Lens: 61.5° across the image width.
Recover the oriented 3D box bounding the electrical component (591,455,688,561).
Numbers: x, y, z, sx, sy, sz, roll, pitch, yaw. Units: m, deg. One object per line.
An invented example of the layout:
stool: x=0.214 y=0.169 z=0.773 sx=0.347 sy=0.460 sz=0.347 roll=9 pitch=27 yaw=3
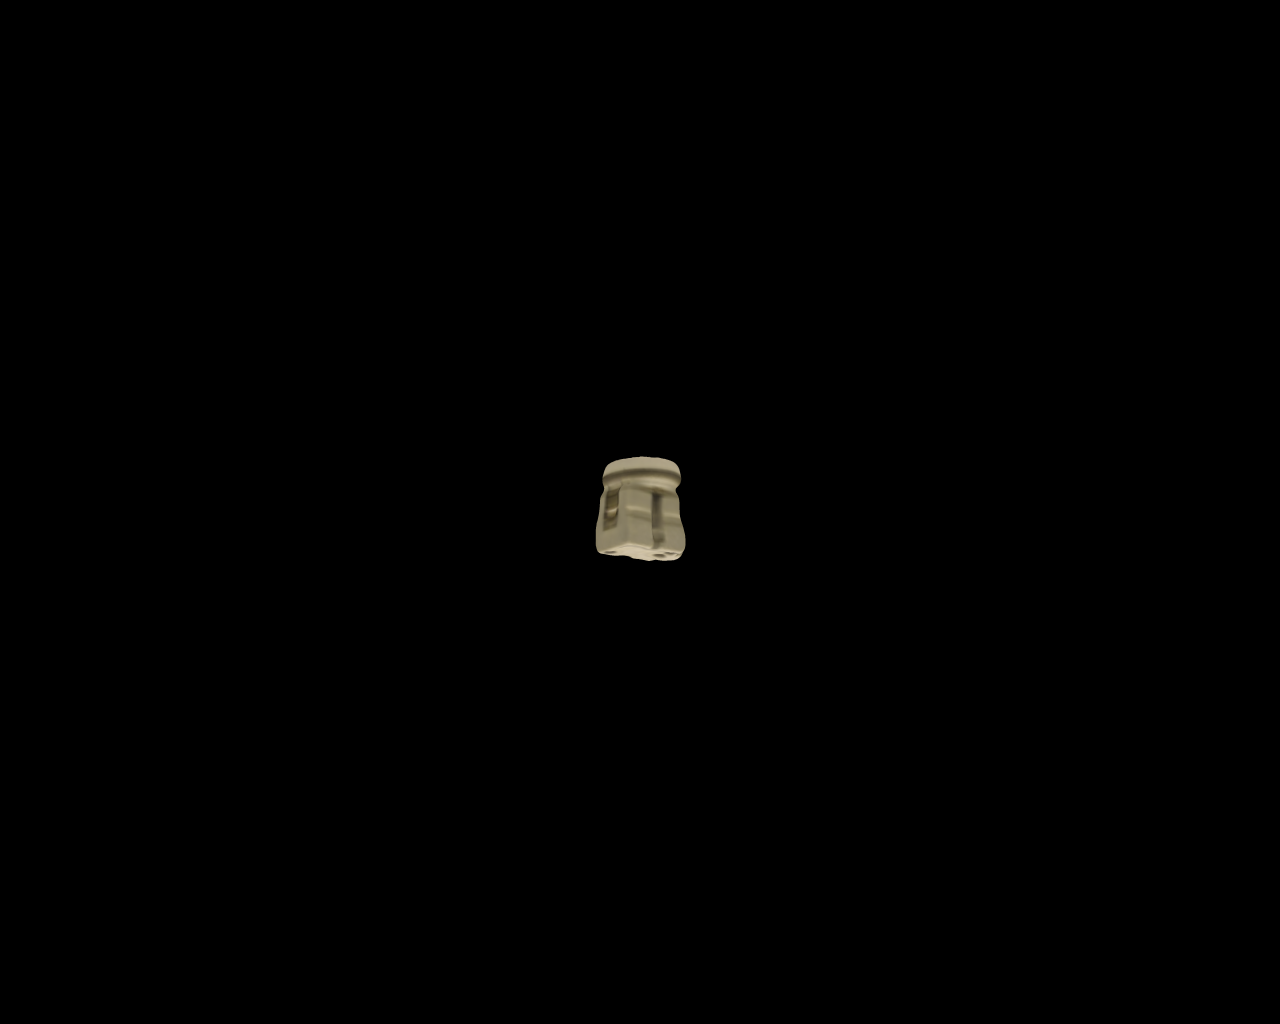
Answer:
electrical component: x=0.001 y=-0.003 z=0.650 sx=0.066 sy=0.055 sz=0.048 roll=11 pitch=-17 yaw=-37
